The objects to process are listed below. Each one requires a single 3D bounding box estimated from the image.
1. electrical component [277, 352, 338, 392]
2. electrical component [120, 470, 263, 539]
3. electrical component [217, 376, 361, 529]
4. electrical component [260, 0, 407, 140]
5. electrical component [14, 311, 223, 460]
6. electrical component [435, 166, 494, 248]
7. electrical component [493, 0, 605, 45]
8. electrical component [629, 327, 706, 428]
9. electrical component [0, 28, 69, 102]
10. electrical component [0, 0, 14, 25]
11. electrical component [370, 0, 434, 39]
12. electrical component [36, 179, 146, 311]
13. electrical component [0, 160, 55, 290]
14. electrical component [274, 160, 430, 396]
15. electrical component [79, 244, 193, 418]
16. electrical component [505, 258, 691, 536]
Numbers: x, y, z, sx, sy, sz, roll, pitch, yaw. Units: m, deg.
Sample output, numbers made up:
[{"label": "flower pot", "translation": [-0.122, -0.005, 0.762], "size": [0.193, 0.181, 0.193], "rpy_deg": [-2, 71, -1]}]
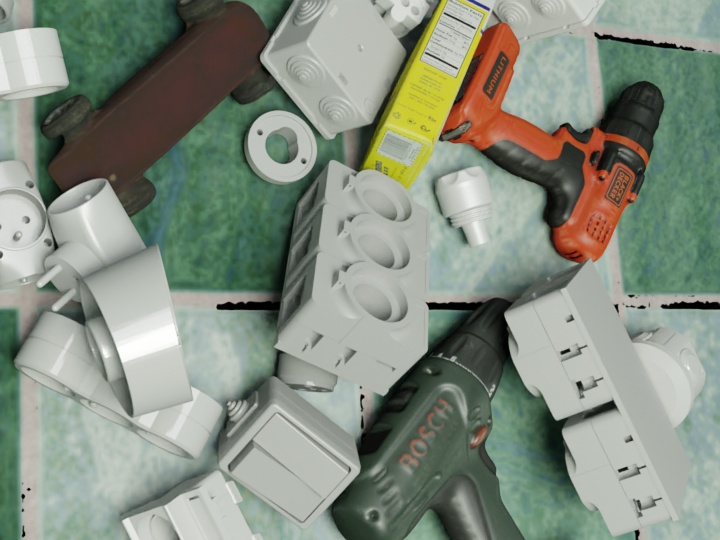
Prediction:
[{"label": "electrical component", "translation": [-0.036, 0.059, 0.786], "size": [0.045, 0.045, 0.055], "rpy_deg": [12, 75, -23]}, {"label": "electrical component", "translation": [-0.097, 0.201, 0.715], "size": [0.063, 0.079, 0.121], "rpy_deg": [-30, 94, -56]}, {"label": "electrical component", "translation": [-0.054, 0.124, 0.743], "size": [0.096, 0.061, 0.061], "rpy_deg": [40, 98, -14]}, {"label": "electrical component", "translation": [-0.017, -0.162, 0.813], "size": [0.099, 0.048, 0.099], "rpy_deg": [48, 51, -32]}, {"label": "electrical component", "translation": [-0.153, 0.064, 0.725], "size": [0.138, 0.052, 0.073], "rpy_deg": [32, 68, -17]}, {"label": "electrical component", "translation": [0.088, -0.050, 0.867], "size": [0.043, 0.043, 0.062], "rpy_deg": [-17, 90, -27]}, {"label": "electrical component", "translation": [0.168, -0.245, 0.913], "size": [0.048, 0.100, 0.099], "rpy_deg": [46, 64, -25]}, {"label": "electrical component", "translation": [0.243, 0.090, 0.893], "size": [0.051, 0.080, 0.080], "rpy_deg": [-29, 94, -49]}, {"label": "electrical component", "translation": [-0.268, -0.145, 0.705], "size": [0.138, 0.052, 0.073], "rpy_deg": [-15, 96, -26]}, {"label": "electrical component", "translation": [-0.254, -0.198, 0.735], "size": [0.040, 0.040, 0.046], "rpy_deg": [17, 68, -22]}, {"label": "electrical component", "translation": [0.030, -0.214, 0.864], "size": [0.048, 0.055, 0.066], "rpy_deg": [36, 67, -15]}, {"label": "electrical component", "translation": [-0.176, -0.006, 0.696], "size": [0.079, 0.044, 0.077], "rpy_deg": [-49, 125, -38]}, {"label": "electrical component", "translation": [-0.246, -0.025, 0.702], "size": [0.079, 0.044, 0.077], "rpy_deg": [-17, 88, -27]}, {"label": "electrical component", "translation": [0.000, 0.000, 0.768], "size": [0.089, 0.061, 0.150], "rpy_deg": [26, 40, -19]}, {"label": "electrical component", "translation": [-0.131, 0.038, 0.657], "size": [0.064, 0.099, 0.099], "rpy_deg": [-21, 89, -21]}, {"label": "electrical component", "translation": [0.182, 0.096, 0.827], "size": [0.186, 0.060, 0.105], "rpy_deg": [64, 25, -2]}]
